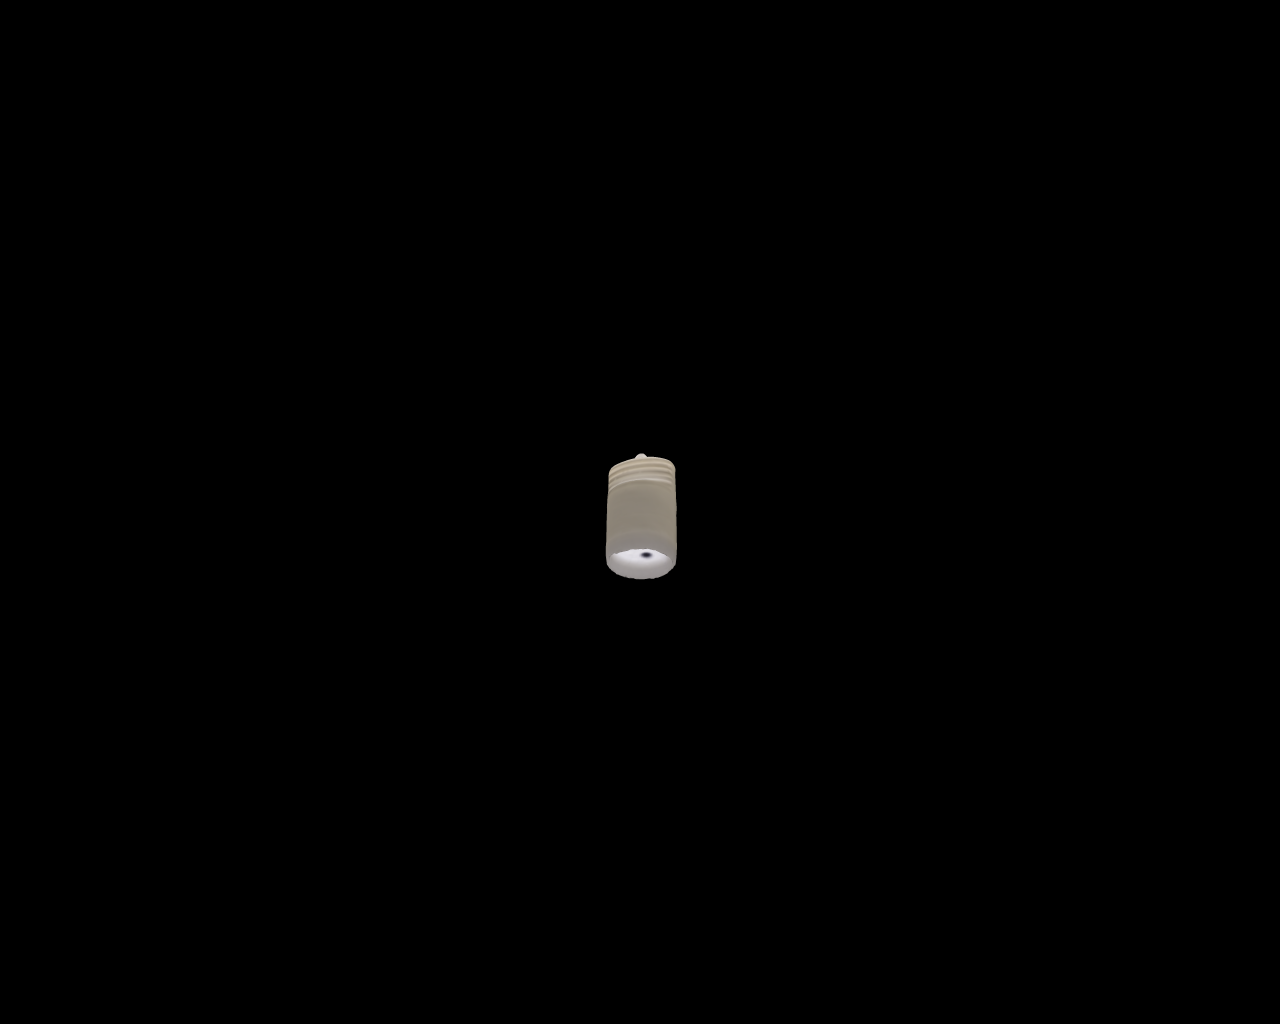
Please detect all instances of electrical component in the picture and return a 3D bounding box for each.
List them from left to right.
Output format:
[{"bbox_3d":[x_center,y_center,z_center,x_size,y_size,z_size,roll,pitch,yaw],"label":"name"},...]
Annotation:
[{"bbox_3d":[0.001,-0.003,0.650,0.043,0.081,0.043,0,-30,0],"label":"electrical component"}]
